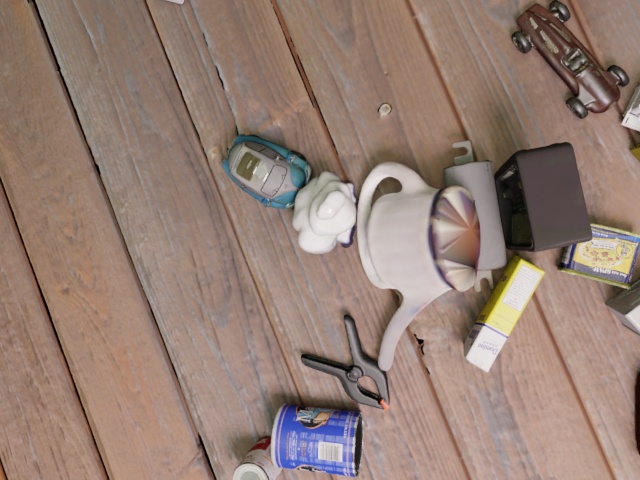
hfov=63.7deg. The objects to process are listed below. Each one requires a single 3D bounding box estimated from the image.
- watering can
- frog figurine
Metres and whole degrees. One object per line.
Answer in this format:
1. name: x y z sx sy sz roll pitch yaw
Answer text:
1. watering can: 0.149 0.044 0.812 0.223 0.104 0.348 -6 90 51
2. frog figurine: 0.003 -0.042 0.838 0.123 0.160 0.136 24 99 13
